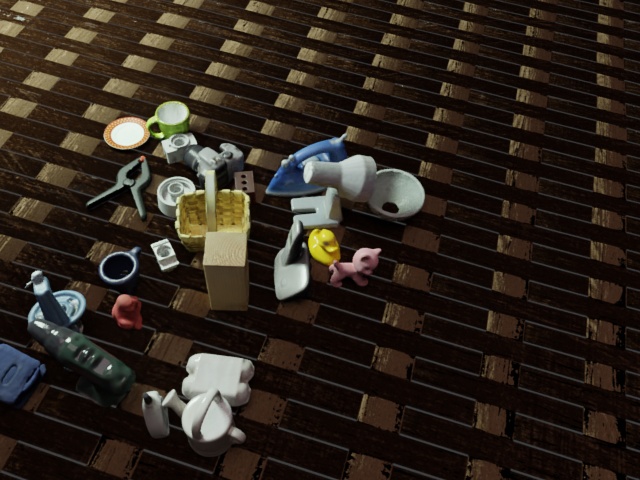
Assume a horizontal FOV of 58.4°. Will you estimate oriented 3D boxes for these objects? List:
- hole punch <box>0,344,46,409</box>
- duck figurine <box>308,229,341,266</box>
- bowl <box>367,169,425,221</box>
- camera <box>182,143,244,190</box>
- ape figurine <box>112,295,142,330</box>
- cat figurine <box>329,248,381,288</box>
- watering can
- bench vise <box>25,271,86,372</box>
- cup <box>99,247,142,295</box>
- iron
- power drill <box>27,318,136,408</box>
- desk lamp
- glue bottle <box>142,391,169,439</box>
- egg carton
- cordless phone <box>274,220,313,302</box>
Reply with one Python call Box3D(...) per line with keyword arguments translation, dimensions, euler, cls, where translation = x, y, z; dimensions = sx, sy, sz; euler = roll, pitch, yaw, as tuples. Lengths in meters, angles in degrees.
Box3D(translation=(-0.654, 0.287, 1.211), dimensions=(0.101, 0.091, 0.109), euler=(18, 56, 7), cls="hole punch")
Box3D(translation=(0.013, 0.005, 1.466), dimensions=(0.078, 0.086, 0.104), euler=(-26, 62, -21), cls="duck figurine")
Box3D(translation=(0.199, -0.110, 1.568), dimensions=(0.167, 0.075, 0.167), euler=(3, 56, -3), cls="bowl")
Box3D(translation=(-0.302, -0.223, 1.584), dimensions=(0.136, 0.101, 0.143), euler=(37, 60, 19), cls="camera")
Box3D(translation=(-0.443, 0.159, 1.317), dimensions=(0.076, 0.092, 0.078), euler=(21, 57, 10), cls="ape figurine")
Box3D(translation=(0.090, 0.060, 1.416), dimensions=(0.128, 0.118, 0.067), euler=(-4, 56, -8), cls="cat figurine")
Box3D(translation=(-0.230, 0.357, 1.139), dimensions=(0.173, 0.194, 0.101), euler=(4, 55, -2), cls="watering can")
Box3D(translation=(-0.546, 0.168, 1.223), dimensions=(0.122, 0.220, 0.207), euler=(-38, 67, -26), cls="bench vise")
Box3D(translation=(-0.463, 0.078, 1.368), dimensions=(0.091, 0.095, 0.118), euler=(26, 58, 12), cls="cup")
Box3D(translation=(-0.031, -0.209, 1.574), dimensions=(0.259, 0.141, 0.118), euler=(-22, 60, -19), cls="iron")
Box3D(translation=(-0.476, 0.261, 1.173), dimensions=(0.229, 0.208, 0.076), euler=(24, 57, 11), cls="power drill")
Box3D(translation=(0.033, -0.127, 1.480), dimensions=(0.203, 0.213, 0.118), euler=(-6, 56, -9), cls="desk lamp")
Box3D(translation=(-0.335, 0.341, 1.153), dimensions=(0.037, 0.173, 0.078), euler=(-8, 57, -10), cls="glue bottle")
Box3D(translation=(-0.221, 0.306, 1.250), dimensions=(0.150, 0.069, 0.107), euler=(6, 56, -1), cls="egg carton")
Box3D(translation=(-0.062, 0.051, 1.368), dimensions=(0.094, 0.185, 0.147), euler=(-4, 56, -7), cls="cordless phone")
